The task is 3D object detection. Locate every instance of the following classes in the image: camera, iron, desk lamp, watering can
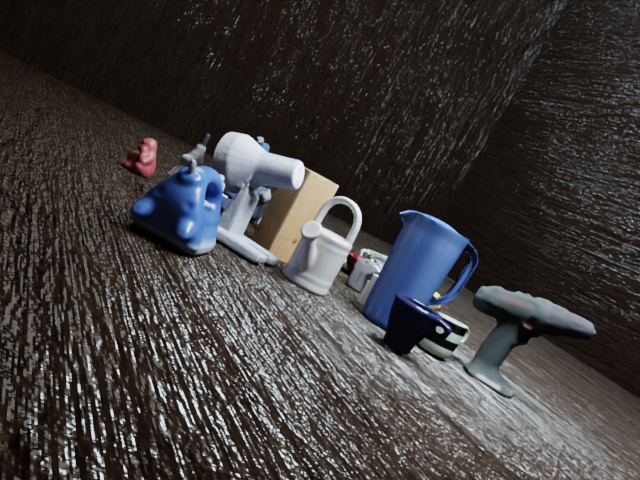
[{"bbox_3d":[0.158,0.100,1.435,0.136,0.101,0.144,31,7,21],"label":"camera"},{"bbox_3d":[-0.206,-0.064,0.963,0.118,0.141,0.258,29,6,4],"label":"iron"},{"bbox_3d":[-0.135,-0.088,1.141,0.202,0.213,0.118,31,6,18],"label":"desk lamp"},{"bbox_3d":[0.012,0.005,1.128,0.101,0.194,0.173,29,6,3],"label":"watering can"}]

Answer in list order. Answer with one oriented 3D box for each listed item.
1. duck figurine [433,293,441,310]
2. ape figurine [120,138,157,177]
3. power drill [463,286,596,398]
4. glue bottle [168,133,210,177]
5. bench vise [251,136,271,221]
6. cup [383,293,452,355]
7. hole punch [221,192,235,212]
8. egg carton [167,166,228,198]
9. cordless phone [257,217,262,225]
[{"bbox_3d":[0.268,0.168,1.445,0.105,0.086,0.077,22,9,-45],"label":"duck figurine"},{"bbox_3d":[-0.421,-0.202,1.367,0.076,0.092,0.077,26,7,-26],"label":"ape figurine"},{"bbox_3d":[0.394,0.203,1.148,0.229,0.208,0.076,31,7,24],"label":"power drill"},{"bbox_3d":[-0.271,-0.144,1.185,0.037,0.173,0.078,31,7,22],"label":"glue bottle"},{"bbox_3d":[-0.179,-0.173,1.611,0.206,0.220,0.122,32,7,31],"label":"bench vise"},{"bbox_3d":[0.164,0.160,1.005,0.117,0.095,0.092,32,7,31],"label":"cup"},{"bbox_3d":[-0.217,-0.082,1.300,0.108,0.091,0.101,32,7,32],"label":"hole punch"},{"bbox_3d":[-0.301,-0.129,1.411,0.107,0.069,0.151,33,7,34],"label":"egg carton"},{"bbox_3d":[-0.068,-0.074,1.463,0.094,0.185,0.147,23,8,-44],"label":"cordless phone"}]
